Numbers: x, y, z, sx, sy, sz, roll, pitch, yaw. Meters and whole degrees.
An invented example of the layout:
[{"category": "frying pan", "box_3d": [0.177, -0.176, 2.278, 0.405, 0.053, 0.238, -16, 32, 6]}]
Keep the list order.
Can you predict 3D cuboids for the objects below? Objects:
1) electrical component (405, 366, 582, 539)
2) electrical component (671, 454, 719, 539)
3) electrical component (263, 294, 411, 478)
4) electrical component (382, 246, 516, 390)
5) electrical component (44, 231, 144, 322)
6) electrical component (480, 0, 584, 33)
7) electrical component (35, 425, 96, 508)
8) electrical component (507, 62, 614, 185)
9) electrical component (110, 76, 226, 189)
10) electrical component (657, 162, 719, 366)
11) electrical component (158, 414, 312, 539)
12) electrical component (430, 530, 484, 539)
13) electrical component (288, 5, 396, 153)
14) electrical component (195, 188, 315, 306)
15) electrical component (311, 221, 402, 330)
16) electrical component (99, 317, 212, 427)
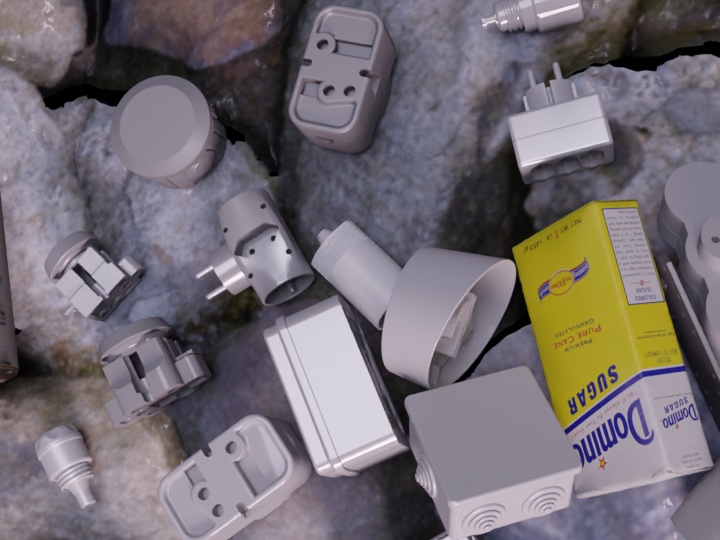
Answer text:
[{"category": "electrical component", "box_3d": [0.084, 0.118, 0.697, 0.100, 0.048, 0.099, -13, 45, -11]}, {"category": "electrical component", "box_3d": [0.240, 0.164, 0.653, 0.099, 0.099, 0.064, 44, 97, 18]}, {"category": "electrical component", "box_3d": [-0.015, 0.082, 0.741, 0.057, 0.078, 0.113, -24, 74, 5]}, {"category": "electrical component", "box_3d": [0.058, 0.032, 0.725, 0.064, 0.099, 0.099, 16, 83, 23]}, {"category": "electrical component", "box_3d": [-0.207, 0.004, 0.822, 0.055, 0.048, 0.066, 42, 91, 11]}, {"category": "electrical component", "box_3d": [0.127, -0.192, 0.784, 0.078, 0.040, 0.040, -15, 75, 10]}, {"category": "electrical component", "box_3d": [-0.215, 0.148, 0.799, 0.035, 0.035, 0.061, -33, 75, 5]}, {"category": "electrical component", "box_3d": [0.138, -0.109, 0.760, 0.066, 0.047, 0.076, -14, 76, 11]}, {"category": "electrical component", "box_3d": [-0.146, -0.104, 0.826, 0.080, 0.051, 0.080, -3, 78, 13]}, {"category": "electrical component", "box_3d": [0.233, -0.012, 0.684, 0.052, 0.073, 0.138, -11, 60, 1]}, {"category": "electrical component", "box_3d": [-0.085, 0.147, 0.754, 0.095, 0.059, 0.053, -37, 72, 4]}, {"category": "electrical component", "box_3d": [0.053, 0.238, 0.702, 0.109, 0.056, 0.108, -32, 73, 5]}, {"category": "electrical component", "box_3d": [-0.011, -0.138, 0.796, 0.054, 0.059, 0.095, 13, 82, 16]}, {"category": "electrical component", "box_3d": [-0.085, -0.008, 0.795, 0.079, 0.043, 0.077, -32, 73, 5]}, {"category": "electrical component", "box_3d": [0.000, 0.000, 0.773, 0.043, 0.043, 0.081, -47, 72, 1]}, {"category": "electrical component", "box_3d": [-0.156, 0.071, 0.789, 0.078, 0.058, 0.057, -30, 76, 6]}]
